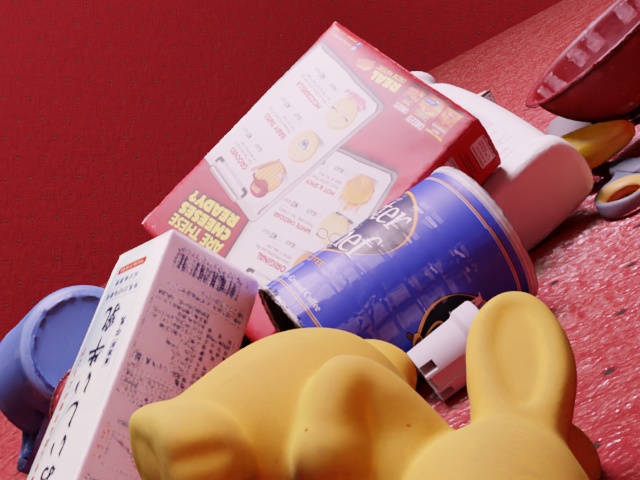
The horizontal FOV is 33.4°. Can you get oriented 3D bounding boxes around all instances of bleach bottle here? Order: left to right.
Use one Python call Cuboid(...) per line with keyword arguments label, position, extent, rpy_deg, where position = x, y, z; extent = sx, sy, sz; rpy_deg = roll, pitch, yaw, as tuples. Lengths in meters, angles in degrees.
Cuboid(label="bleach bottle", position=(0.109, -0.082, 0.861), extent=(0.102, 0.068, 0.251), rpy_deg=(-44, 35, 6))

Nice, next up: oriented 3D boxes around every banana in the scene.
Cuboid(label="banana", position=(0.164, -0.036, 0.856), extent=(0.198, 0.037, 0.069), rpy_deg=(-39, 22, 16))

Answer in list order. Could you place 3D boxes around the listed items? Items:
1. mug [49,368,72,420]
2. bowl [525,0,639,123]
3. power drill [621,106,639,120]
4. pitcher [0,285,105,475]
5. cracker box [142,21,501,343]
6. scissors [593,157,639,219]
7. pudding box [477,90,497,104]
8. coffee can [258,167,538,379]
Cuboid(label="mug", position=(-0.167, 0.149, 0.847), extent=(0.117, 0.093, 0.082), rpy_deg=(-50, 19, -20))
Cuboid(label="bowl", position=(0.238, -0.144, 0.835), extent=(0.162, 0.055, 0.162), rpy_deg=(-45, 6, 6))
Cuboid(label="power drill", position=(0.316, -0.145, 0.906), extent=(0.184, 0.057, 0.187), rpy_deg=(-34, 8, 12))
Cuboid(label="pitcher", position=(-0.238, 0.126, 1.002), extent=(0.144, 0.149, 0.243), rpy_deg=(-25, -3, -23))
Cuboid(label="cracker box", position=(0.000, -0.033, 0.774), extent=(0.213, 0.072, 0.164), rpy_deg=(-47, 52, -1))
Cuboid(label="scissors", position=(0.218, -0.044, 0.805), extent=(0.096, 0.016, 0.202), rpy_deg=(-34, 8, -15))
Cuboid(label="pudding box", position=(0.145, -0.082, 1.047), extent=(0.113, 0.090, 0.039), rpy_deg=(-38, 11, -35))
Cuboid(label="coffee can", position=(0.048, 0.034, 0.660), extent=(0.140, 0.103, 0.103), rpy_deg=(-33, 8, -11))
